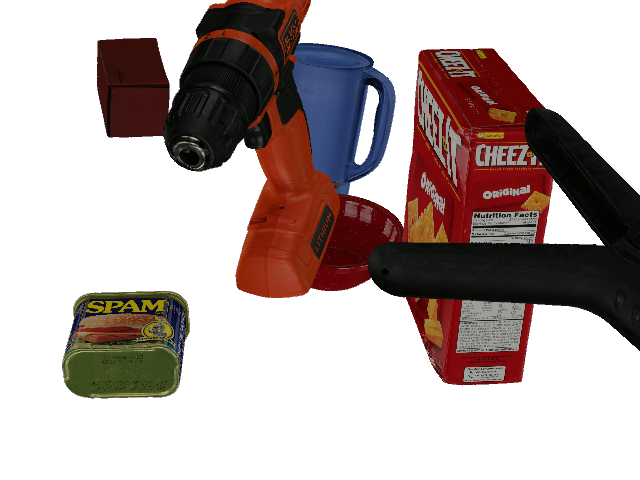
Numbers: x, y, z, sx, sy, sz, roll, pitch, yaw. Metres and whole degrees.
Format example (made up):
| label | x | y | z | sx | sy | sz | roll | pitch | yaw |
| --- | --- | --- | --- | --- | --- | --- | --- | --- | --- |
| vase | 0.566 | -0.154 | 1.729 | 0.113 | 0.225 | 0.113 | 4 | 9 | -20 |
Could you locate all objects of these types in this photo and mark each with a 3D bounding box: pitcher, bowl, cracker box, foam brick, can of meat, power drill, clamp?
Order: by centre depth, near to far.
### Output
| label | x | y | z | sx | sy | sz | roll | pitch | yaw |
| --- | --- | --- | --- | --- | --- | --- | --- | --- | --- |
| clamp | 0.138 | 0.014 | 0.488 | 0.210 | 0.036 | 0.164 | 32 | 49 | 32 |
| power drill | -0.036 | -0.054 | 0.657 | 0.057 | 0.187 | 0.184 | 6 | 44 | 16 |
| cracker box | 0.113 | -0.021 | 0.825 | 0.072 | 0.214 | 0.164 | -3 | 29 | -8 |
| foam brick | -0.160 | -0.130 | 0.906 | 0.053 | 0.051 | 0.078 | -4 | 40 | -15 |
| can of meat | -0.166 | 0.089 | 0.912 | 0.102 | 0.057 | 0.084 | -1 | 29 | -2 |
| bowl | 0.010 | 0.008 | 1.183 | 0.162 | 0.055 | 0.162 | 2 | 32 | -2 |
| pitcher | 0.000 | -0.131 | 1.413 | 0.144 | 0.243 | 0.149 | -2 | 24 | -20 |
